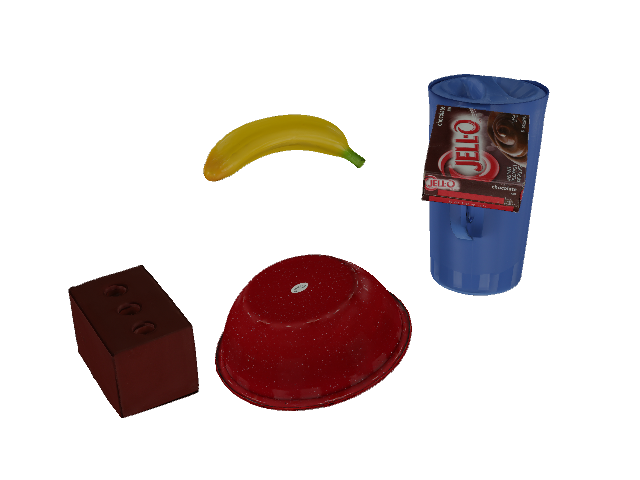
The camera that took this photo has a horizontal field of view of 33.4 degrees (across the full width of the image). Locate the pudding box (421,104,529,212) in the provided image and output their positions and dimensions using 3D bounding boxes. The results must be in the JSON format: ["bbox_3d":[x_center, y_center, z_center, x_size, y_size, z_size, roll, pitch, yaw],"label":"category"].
[{"bbox_3d":[0.144,-0.077,0.987,0.090,0.039,0.113,8,40,7],"label":"pudding box"}]

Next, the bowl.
[{"bbox_3d":[-0.011,0.059,0.845,0.162,0.055,0.162,-9,33,6],"label":"bowl"}]

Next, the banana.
[{"bbox_3d":[-0.044,-0.100,1.104,0.197,0.037,0.070,-10,48,-34],"label":"banana"}]

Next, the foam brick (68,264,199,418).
[{"bbox_3d":[-0.116,0.062,0.660,0.052,0.051,0.078,-18,37,-26],"label":"foam brick"}]

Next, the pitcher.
[{"bbox_3d":[0.181,-0.061,1.220,0.149,0.243,0.145,-9,24,-22],"label":"pitcher"}]
